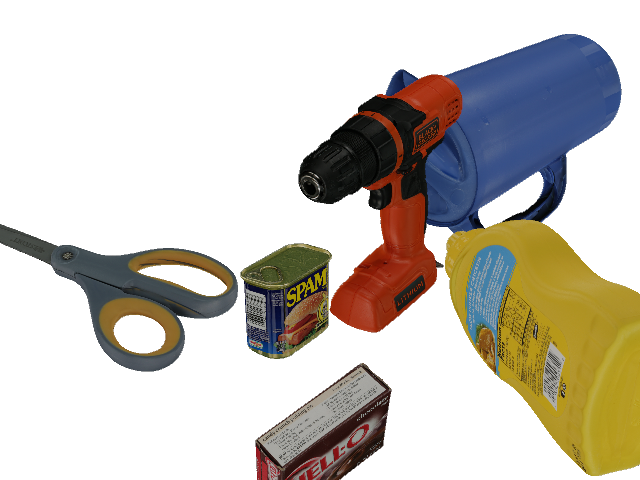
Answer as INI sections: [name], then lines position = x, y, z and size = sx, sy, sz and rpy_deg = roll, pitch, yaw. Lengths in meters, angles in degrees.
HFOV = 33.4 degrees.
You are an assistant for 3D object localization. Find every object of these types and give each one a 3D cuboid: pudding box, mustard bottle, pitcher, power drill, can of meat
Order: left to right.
[can of meat]
position = -0.033, 0.061, 1.081
size = 0.058, 0.084, 0.101
rpy_deg = 15, 28, 32
[pudding box]
position = 0.002, 0.159, 0.840
size = 0.113, 0.090, 0.039
rpy_deg = -35, 60, -26
[power drill]
position = 0.047, -0.022, 0.845
size = 0.057, 0.188, 0.184
rpy_deg = 26, 42, 30
[pitcher]
position = 0.183, -0.107, 1.032
size = 0.242, 0.149, 0.145
rpy_deg = -27, 45, -32
[mustard bottle]
position = 0.123, 0.042, 0.616
size = 0.058, 0.096, 0.192
rpy_deg = -9, 28, -19

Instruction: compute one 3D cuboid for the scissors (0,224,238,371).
[scissors]
position = -0.150, 0.028, 0.637
size = 0.202, 0.096, 0.016
rpy_deg = 8, -44, 9
